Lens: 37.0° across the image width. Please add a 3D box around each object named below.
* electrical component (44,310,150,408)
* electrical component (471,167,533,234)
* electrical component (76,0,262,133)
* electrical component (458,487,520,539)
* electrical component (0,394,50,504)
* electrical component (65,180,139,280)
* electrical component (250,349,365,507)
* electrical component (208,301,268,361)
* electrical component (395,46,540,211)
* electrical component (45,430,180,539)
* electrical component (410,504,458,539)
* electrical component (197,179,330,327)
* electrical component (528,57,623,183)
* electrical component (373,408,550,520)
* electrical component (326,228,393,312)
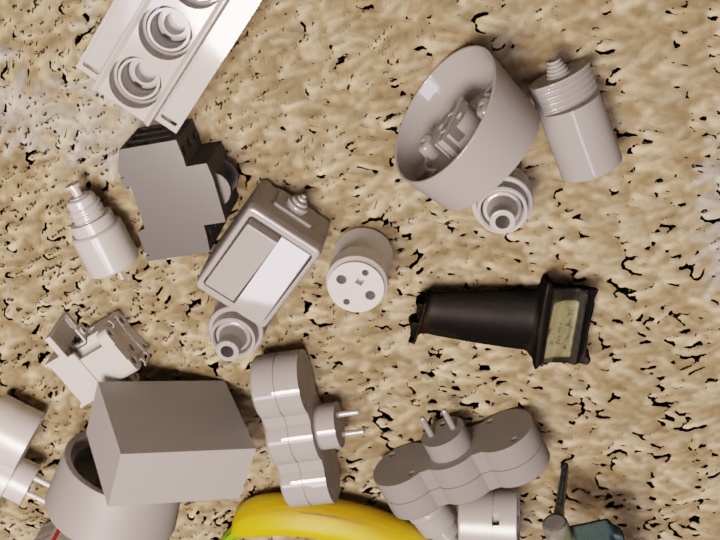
[{"bbox_3d":[-0.206,0.068,0.853,0.064,0.042,0.081,-30,110,16],"label":"electrical component"},{"bbox_3d":[0.099,-0.046,0.747,0.043,0.062,0.043,3,117,5],"label":"electrical component"},{"bbox_3d":[-0.121,-0.164,0.712,0.079,0.063,0.121,34,116,-10],"label":"electrical component"},{"bbox_3d":[0.106,0.205,0.879,0.047,0.055,0.055,-1,117,11],"label":"electrical component"},{"bbox_3d":[-0.295,0.174,0.911,0.074,0.052,0.138,29,117,-8],"label":"electrical component"},{"bbox_3d":[-0.197,-0.030,0.802,0.040,0.040,0.078,-17,114,15],"label":"electrical component"},{"bbox_3d":[-0.034,0.125,0.855,0.074,0.052,0.138,-9,115,11],"label":"electrical component"},{"bbox_3d":[-0.094,0.046,0.816,0.043,0.062,0.043,3,117,5],"label":"electrical component"},{"bbox_3d":[0.068,-0.091,0.711,0.064,0.099,0.099,39,115,-20],"label":"electrical component"},{"bbox_3d":[-0.194,0.170,0.869,0.108,0.108,0.060,19,111,-3],"label":"electrical component"},{"bbox_3d":[0.065,0.211,0.897,0.035,0.035,0.061,-28,112,19],"label":"electrical component"},{"bbox_3d":[-0.067,-0.015,0.783,0.062,0.061,0.096,33,116,-10],"label":"electrical component"},{"bbox_3d":[0.143,-0.104,0.723,0.043,0.043,0.081,-19,113,15],"label":"electrical component"},{"bbox_3d":[0.073,0.141,0.851,0.138,0.052,0.073,-22,112,17],"label":"electrical component"},{"bbox_3d":[0.000,0.000,0.786,0.045,0.055,0.045,3,117,5],"label":"electrical component"}]
